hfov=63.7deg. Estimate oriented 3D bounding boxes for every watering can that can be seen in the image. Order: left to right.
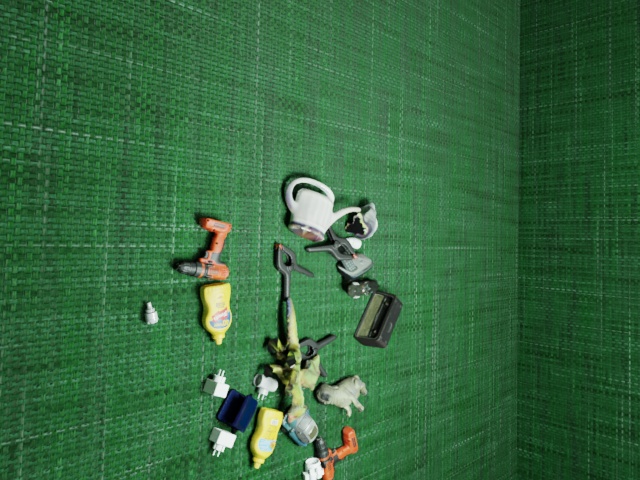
[{"bbox_3d":[0.006,-0.097,1.929,0.345,0.103,0.227,24,73,-31],"label":"watering can"}]

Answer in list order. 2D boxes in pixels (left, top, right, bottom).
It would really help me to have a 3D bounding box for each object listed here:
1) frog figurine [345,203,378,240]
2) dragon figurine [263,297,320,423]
[{"bbox_3d":[0.195,-0.079,2.124,0.162,0.123,0.134,-33,146,-49],"label":"frog figurine"},{"bbox_3d":[-0.076,0.432,1.838,0.239,0.122,0.417,39,54,-52],"label":"dragon figurine"}]
